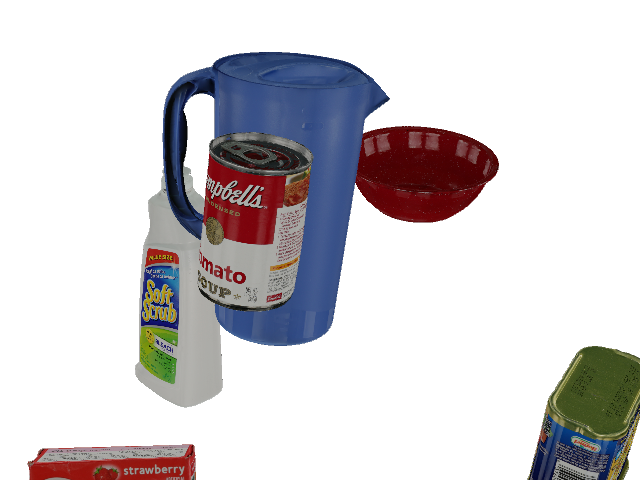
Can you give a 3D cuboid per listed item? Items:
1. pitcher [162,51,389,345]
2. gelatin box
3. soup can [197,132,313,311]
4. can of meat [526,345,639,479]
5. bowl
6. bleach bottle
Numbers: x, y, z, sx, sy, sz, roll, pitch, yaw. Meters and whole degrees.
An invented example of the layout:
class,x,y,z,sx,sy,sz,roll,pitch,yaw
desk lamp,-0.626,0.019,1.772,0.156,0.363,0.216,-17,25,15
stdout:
class,x,y,z,sx,sy,sz,roll,pitch,yaw
pitcher,-0.043,-0.037,0.924,0.149,0.243,0.144,19,25,32
gelatin box,-0.112,0.152,0.584,0.089,0.073,0.030,-2,5,0
soup can,-0.045,-0.013,0.708,0.068,0.102,0.068,7,25,-3
can of meat,0.177,0.129,0.708,0.057,0.084,0.101,20,33,22
bowl,0.101,-0.063,1.109,0.162,0.055,0.162,2,29,-1
bleach bottle,-0.148,0.042,1.097,0.067,0.251,0.103,-21,34,-38
